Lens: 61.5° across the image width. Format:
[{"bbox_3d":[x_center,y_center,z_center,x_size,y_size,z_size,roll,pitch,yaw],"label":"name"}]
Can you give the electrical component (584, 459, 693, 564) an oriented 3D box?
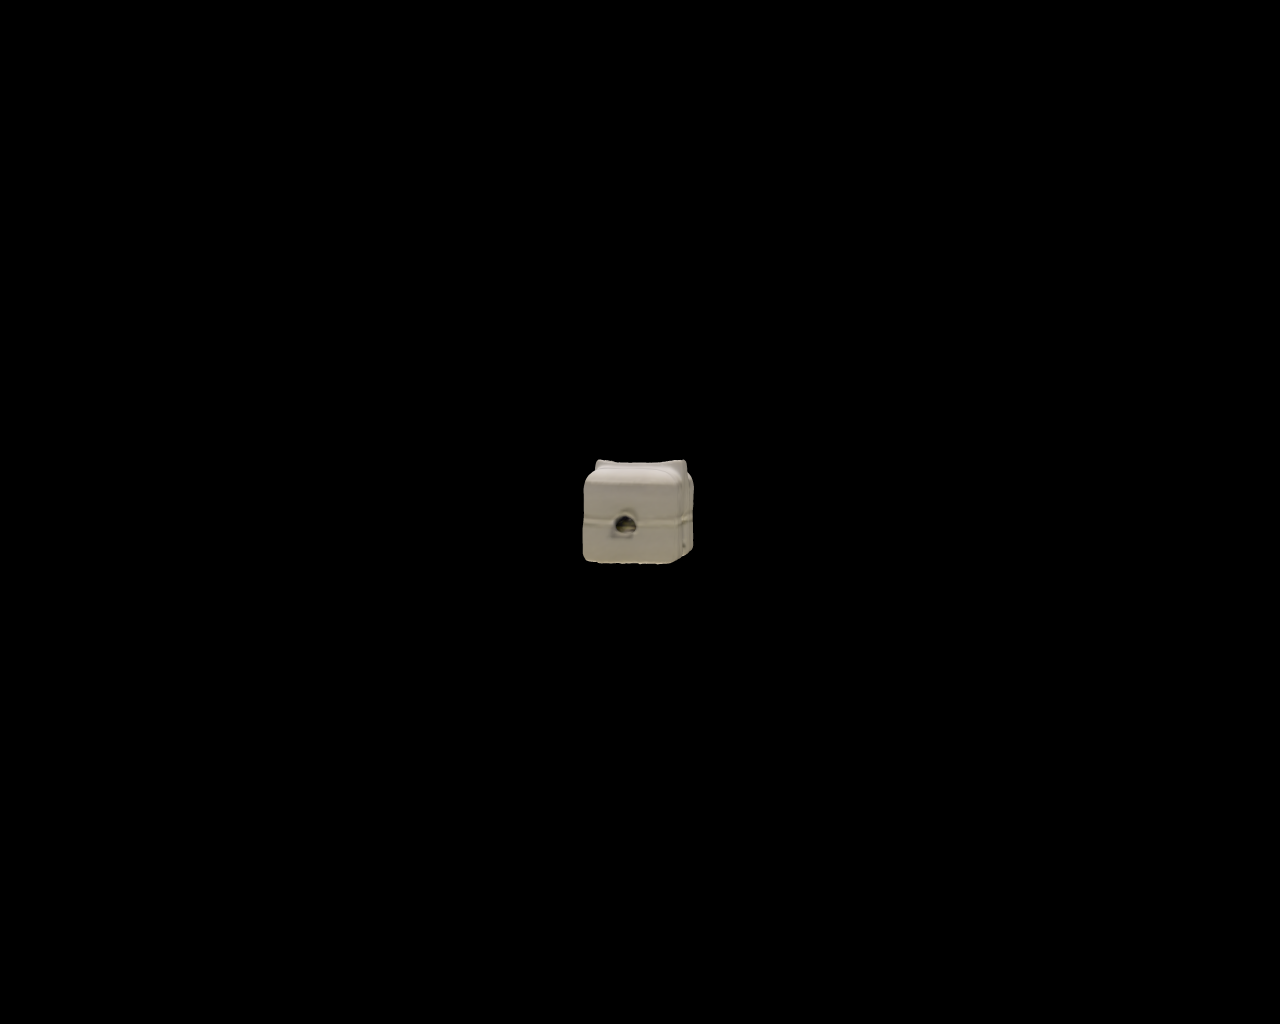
[{"bbox_3d":[0.001,-0.003,0.650,0.054,0.059,0.095,0,3,11],"label":"electrical component"}]
